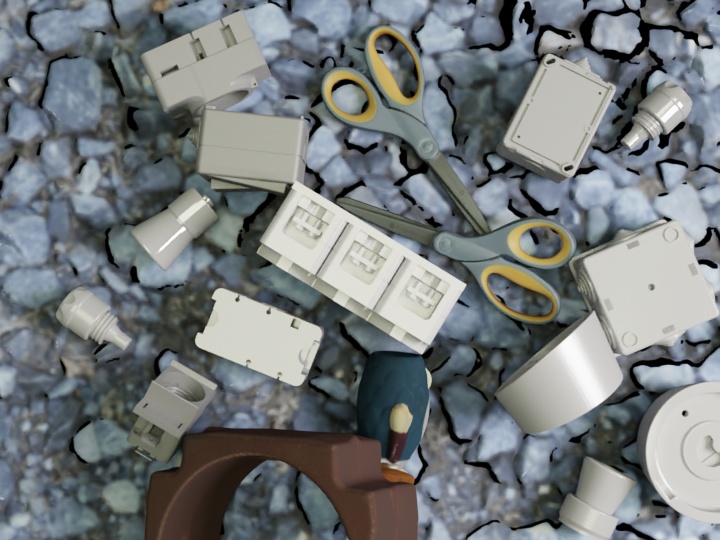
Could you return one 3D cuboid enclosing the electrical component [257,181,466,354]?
[{"bbox_3d":[0.000,0.000,0.842,0.150,0.089,0.061,31,89,2],"label":"electrical component"}]

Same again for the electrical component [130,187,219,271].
[{"bbox_3d":[-0.147,-0.036,0.870,0.065,0.044,0.044,-41,88,-6],"label":"electrical component"}]

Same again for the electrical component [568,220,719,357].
[{"bbox_3d":[0.227,0.014,0.860,0.100,0.048,0.099,-23,88,-1],"label":"electrical component"}]

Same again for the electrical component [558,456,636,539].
[{"bbox_3d":[0.188,0.183,0.856,0.045,0.045,0.055,26,89,1],"label":"electrical component"}]

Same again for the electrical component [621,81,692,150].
[{"bbox_3d":[0.238,-0.122,0.872,0.061,0.035,0.035,-44,88,2],"label":"electrical component"}]

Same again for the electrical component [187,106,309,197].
[{"bbox_3d":[-0.092,-0.093,0.860,0.096,0.061,0.061,6,88,1],"label":"electrical component"}]

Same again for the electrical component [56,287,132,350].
[{"bbox_3d":[-0.213,0.043,0.871,0.061,0.035,0.035,36,89,-1],"label":"electrical component"}]

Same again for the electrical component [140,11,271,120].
[{"bbox_3d":[-0.122,-0.160,0.869,0.089,0.050,0.055,-24,88,0],"label":"electrical component"}]

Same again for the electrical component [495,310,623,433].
[{"bbox_3d":[0.152,0.080,0.834,0.099,0.099,0.064,-31,94,-1],"label":"electrical component"}]

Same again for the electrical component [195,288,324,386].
[{"bbox_3d":[-0.078,0.053,0.858,0.089,0.055,0.050,22,88,1],"label":"electrical component"}]

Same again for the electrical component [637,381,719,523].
[{"bbox_3d":[0.272,0.140,0.849,0.108,0.060,0.108,0,88,1],"label":"electrical component"}]

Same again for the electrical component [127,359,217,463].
[{"bbox_3d":[-0.151,0.113,0.851,0.042,0.081,0.063,31,111,2],"label":"electrical component"}]

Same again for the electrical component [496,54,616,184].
[{"bbox_3d":[0.157,-0.124,0.859,0.062,0.061,0.096,27,88,2],"label":"electrical component"}]
